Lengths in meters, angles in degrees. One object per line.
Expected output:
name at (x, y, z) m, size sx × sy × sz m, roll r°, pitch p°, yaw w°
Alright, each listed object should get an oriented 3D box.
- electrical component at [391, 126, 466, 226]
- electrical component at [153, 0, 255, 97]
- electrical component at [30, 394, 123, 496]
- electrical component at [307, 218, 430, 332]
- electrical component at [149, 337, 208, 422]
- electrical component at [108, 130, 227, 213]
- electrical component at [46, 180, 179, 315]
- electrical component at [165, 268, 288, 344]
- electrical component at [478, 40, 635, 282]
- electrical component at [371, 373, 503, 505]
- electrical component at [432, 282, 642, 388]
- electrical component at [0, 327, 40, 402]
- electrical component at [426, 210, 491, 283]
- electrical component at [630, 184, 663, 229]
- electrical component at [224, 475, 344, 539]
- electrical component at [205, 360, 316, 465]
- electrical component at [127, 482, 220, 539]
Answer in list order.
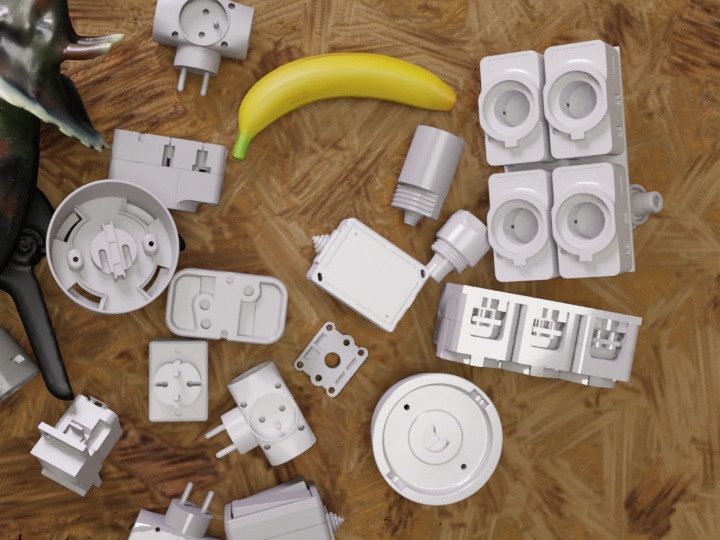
electrical component at (0.055, -0.076, 0.909) m, size 0.043 × 0.043 × 0.081 m, roll 20°, pitch 89°, yaw -7°
electrical component at (-0.131, -0.183, 0.883) m, size 0.077 × 0.044 × 0.079 m, roll 10°, pitch 90°, yaw -7°
electrical component at (-0.225, 0.139, 0.865) m, size 0.042 × 0.081 × 0.063 m, roll 25°, pitch 61°, yaw 10°
electrical component at (0.000, 0.000, 0.895) m, size 0.096 × 0.061 × 0.061 m, roll 34°, pitch 87°, yaw -7°
electrical component at (-0.147, 0.090, 0.871) m, size 0.047 × 0.077 × 0.065 m, roll 0°, pitch 91°, yaw -7°
electrical component at (-0.157, -0.078, 0.879) m, size 0.089 × 0.050 × 0.055 m, roll 8°, pitch 90°, yaw -7°
electrical component at (-0.192, -0.014, 0.833) m, size 0.099 × 0.064 × 0.099 m, roll 3°, pitch 79°, yaw -16°
electrical component at (-0.109, 0.029, 0.883) m, size 0.095 × 0.059 × 0.053 m, roll 6°, pitch 90°, yaw -7°
electrical component at (0.162, -0.087, 0.889) m, size 0.105 × 0.060 × 0.186 m, roll -4°, pitch 92°, yaw 26°
electrical component at (0.060, 0.137, 0.905) m, size 0.108 × 0.060 × 0.108 m, roll 0°, pitch 91°, yaw -7°
electrical component at (0.144, 0.055, 0.899) m, size 0.150 × 0.089 × 0.061 m, roll 10°, pitch 90°, yaw -7°
electrical component at (-0.294, 0.079, 0.865) m, size 0.055 × 0.055 × 0.047 m, roll -37°, pitch 92°, yaw -5°
electrical component at (0.081, -0.017, 0.913) m, size 0.043 × 0.043 × 0.062 m, roll 42°, pitch 88°, yaw -6°
electrical component at (0.227, -0.054, 0.917) m, size 0.043 × 0.062 × 0.043 m, roll 5°, pitch 82°, yaw -40°
electrical component at (-0.062, 0.211, 0.891) m, size 0.096 × 0.062 × 0.061 m, roll -14°, pitch 93°, yaw -6°
electrical component at (-0.089, 0.128, 0.895) m, size 0.079 × 0.044 × 0.077 m, roll -29°, pitch 95°, yaw -5°
electrical component at (-0.147, 0.216, 0.891) m, size 0.077 × 0.043 × 0.079 m, roll 24°, pitch 89°, yaw -7°
